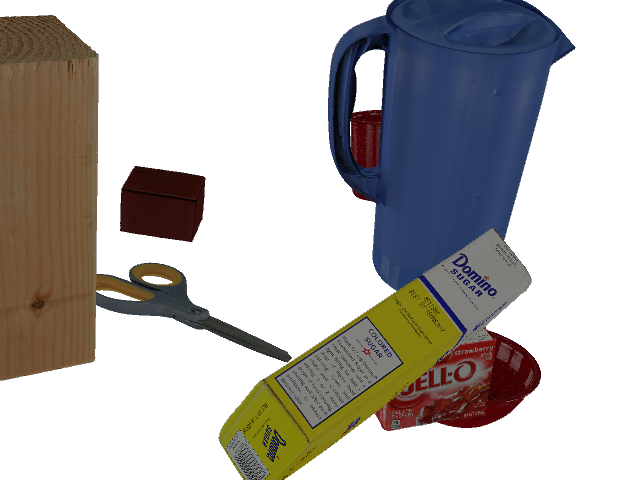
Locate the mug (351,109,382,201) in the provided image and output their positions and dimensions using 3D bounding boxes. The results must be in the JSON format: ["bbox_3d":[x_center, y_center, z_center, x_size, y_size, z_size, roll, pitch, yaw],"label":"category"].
[{"bbox_3d":[0.083,-0.084,1.061,0.117,0.081,0.093,1,14,8],"label":"mug"}]

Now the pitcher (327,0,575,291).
[{"bbox_3d":[0.096,-0.073,0.869,0.149,0.243,0.144,25,38,27],"label":"pitcher"}]

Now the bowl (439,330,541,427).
[{"bbox_3d":[0.146,0.148,1.118,0.162,0.055,0.162,4,24,-2],"label":"bowl"}]

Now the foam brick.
[{"bbox_3d":[-0.160,-0.038,1.091,0.078,0.051,0.053,9,31,3],"label":"foam brick"}]

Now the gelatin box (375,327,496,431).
[{"bbox_3d":[0.089,0.107,0.838,0.089,0.073,0.030,-6,29,-16],"label":"gelatin box"}]

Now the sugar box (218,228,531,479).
[{"bbox_3d":[0.032,0.066,0.586,0.175,0.048,0.093,-28,-15,-32],"label":"sugar box"}]

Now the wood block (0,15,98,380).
[{"bbox_3d":[-0.194,-0.025,0.659,0.090,0.206,0.090,-9,31,-29],"label":"wood block"}]

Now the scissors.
[{"bbox_3d":[-0.100,0.054,0.885,0.202,0.016,0.096,14,23,17],"label":"scissors"}]
